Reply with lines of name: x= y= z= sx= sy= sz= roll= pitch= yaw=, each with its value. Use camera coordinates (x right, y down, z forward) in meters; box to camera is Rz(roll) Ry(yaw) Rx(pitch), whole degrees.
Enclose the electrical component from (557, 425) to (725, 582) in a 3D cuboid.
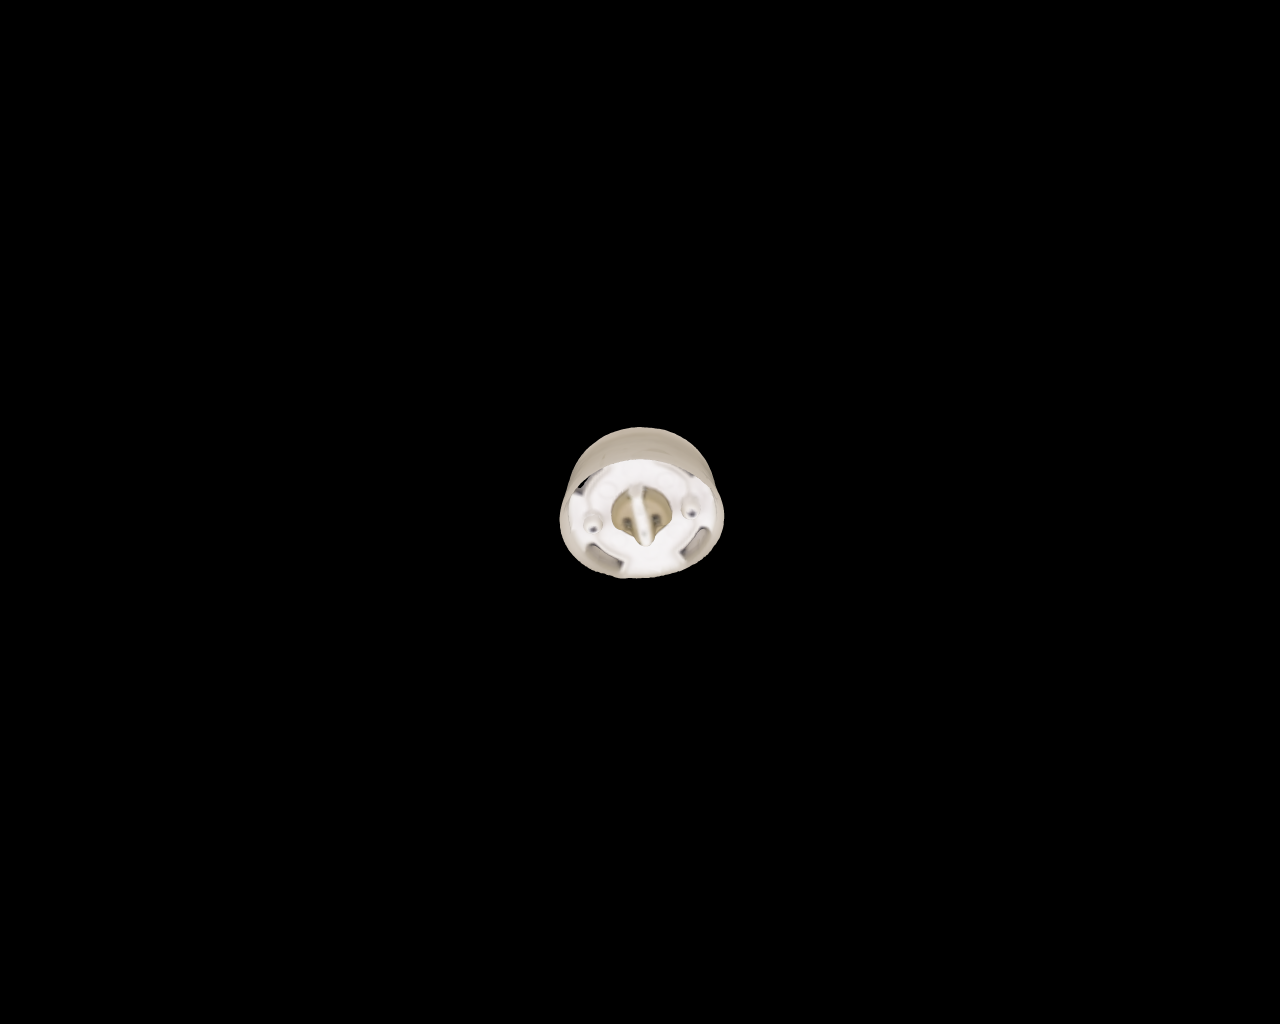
electrical component: x=0.001 y=-0.003 z=0.650 sx=0.099 sy=0.099 sz=0.064 roll=0 pitch=30 yaw=0
